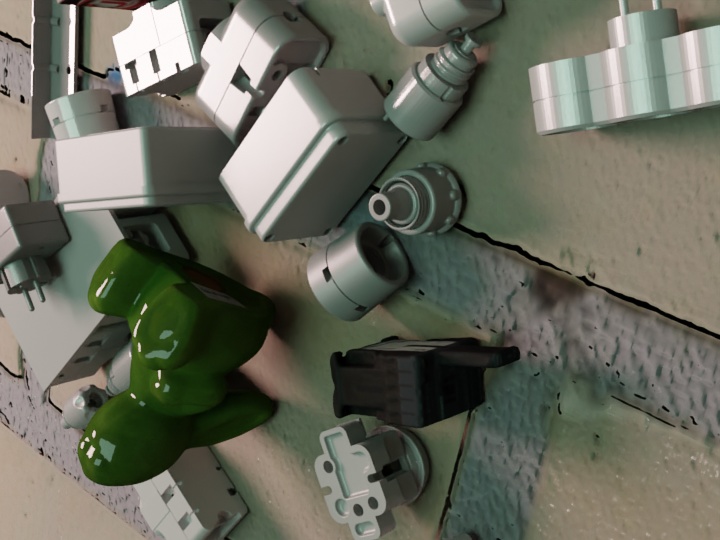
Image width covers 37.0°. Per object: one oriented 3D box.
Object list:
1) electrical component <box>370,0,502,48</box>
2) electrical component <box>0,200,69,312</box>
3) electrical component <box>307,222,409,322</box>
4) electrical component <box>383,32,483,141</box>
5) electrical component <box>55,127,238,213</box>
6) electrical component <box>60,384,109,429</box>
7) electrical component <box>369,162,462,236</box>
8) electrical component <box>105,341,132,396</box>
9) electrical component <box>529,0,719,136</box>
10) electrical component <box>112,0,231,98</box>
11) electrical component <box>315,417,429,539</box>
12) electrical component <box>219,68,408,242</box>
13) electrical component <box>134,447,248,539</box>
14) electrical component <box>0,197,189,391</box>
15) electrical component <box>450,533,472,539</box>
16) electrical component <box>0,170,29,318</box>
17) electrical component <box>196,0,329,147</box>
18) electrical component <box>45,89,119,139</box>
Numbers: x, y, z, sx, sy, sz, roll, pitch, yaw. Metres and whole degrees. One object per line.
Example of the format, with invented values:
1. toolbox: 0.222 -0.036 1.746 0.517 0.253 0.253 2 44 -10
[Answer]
1. electrical component: 0.039 -0.188 0.661 0.059 0.054 0.095 -21 84 40
2. electrical component: -0.277 -0.004 0.880 0.083 0.047 0.075 -32 78 39
3. electrical component: 0.000 0.000 0.729 0.047 0.055 0.055 -36 75 34
4. electrical component: 0.049 -0.116 0.675 0.040 0.040 0.078 55 127 18
5. electrical component: -0.153 -0.076 0.805 0.109 0.109 0.056 -1 95 40
6. electrical component: -0.253 0.128 0.975 0.061 0.035 0.035 -35 76 41
7. electrical component: 0.032 -0.043 0.688 0.048 0.062 0.048 9 104 39
8. electrical component: -0.192 0.086 0.912 0.078 0.040 0.040 -38 74 38
9. electrical component: 0.154 -0.119 0.579 0.138 0.052 0.073 -5 95 40
10. electrical component: -0.140 -0.171 0.814 0.089 0.050 0.055 -14 90 40
11. electrical component: 0.011 0.140 0.743 0.058 0.057 0.078 -24 82 40
12. electrical component: -0.031 -0.076 0.725 0.113 0.078 0.057 -49 64 34
13. electrical component: -0.145 0.184 0.885 0.089 0.050 0.055 53 126 19
14. electrical component: -0.229 0.005 0.914 0.186 0.060 0.105 -45 70 36
15. electrical component: 0.067 0.264 0.717 0.089 0.062 0.150 -41 72 37
16. electrical component: -0.325 -0.023 0.994 0.074 0.052 0.138 4 100 39
17. electrical component: -0.073 -0.143 0.762 0.059 0.054 0.095 47 124 23
18. electrical component: -0.229 -0.120 0.896 0.055 0.055 0.047 -15 92 40
